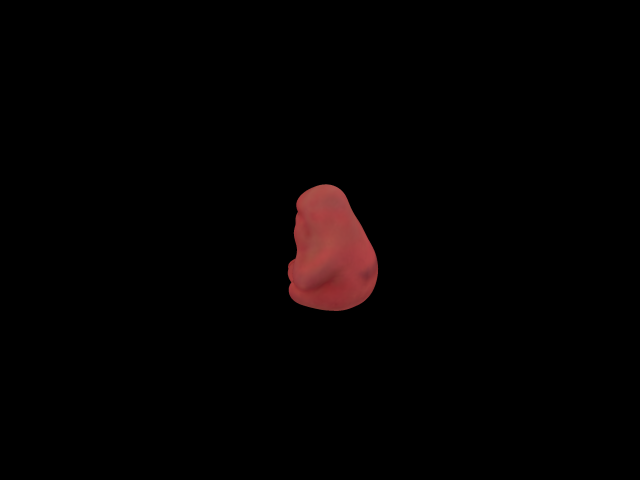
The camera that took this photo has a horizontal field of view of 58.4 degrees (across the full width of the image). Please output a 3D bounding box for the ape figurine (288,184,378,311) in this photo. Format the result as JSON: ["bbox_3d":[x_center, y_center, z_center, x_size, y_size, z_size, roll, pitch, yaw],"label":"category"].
[{"bbox_3d":[0.004,0.001,0.400,0.076,0.092,0.078,17,40,22],"label":"ape figurine"}]
